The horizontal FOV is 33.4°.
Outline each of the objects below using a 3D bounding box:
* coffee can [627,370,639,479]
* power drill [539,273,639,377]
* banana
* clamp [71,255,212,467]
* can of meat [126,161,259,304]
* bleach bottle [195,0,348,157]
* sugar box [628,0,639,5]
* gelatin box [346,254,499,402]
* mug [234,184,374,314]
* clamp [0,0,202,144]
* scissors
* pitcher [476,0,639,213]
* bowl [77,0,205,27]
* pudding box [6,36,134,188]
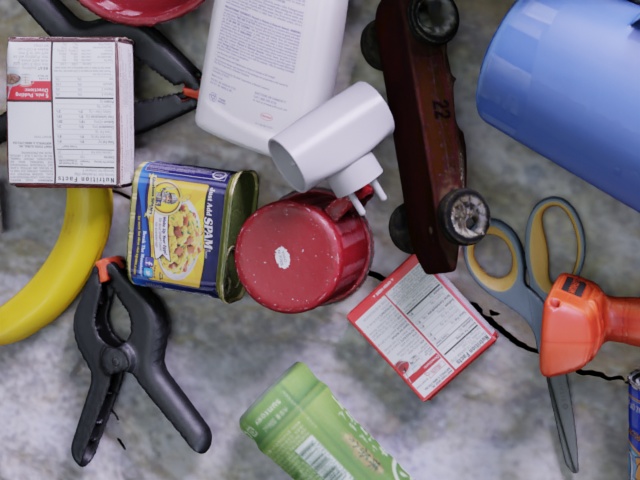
[{"bbox_3d":[0.259,0.162,0.717,0.103,0.102,0.140,0,95,15],"label":"coffee can"},{"bbox_3d":[0.237,0.065,0.674,0.188,0.184,0.057,6,99,17],"label":"power drill"},{"bbox_3d":[-0.213,0.012,0.860,0.070,0.037,0.198,28,104,9],"label":"banana"},{"bbox_3d":[-0.163,0.102,0.856,0.120,0.039,0.171,-18,86,10],"label":"clamp"},{"bbox_3d":[-0.098,-0.008,0.818,0.084,0.057,0.102,8,98,15],"label":"can of meat"},{"bbox_3d":[-0.017,-0.185,0.736,0.102,0.068,0.251,21,119,12],"label":"bleach bottle"},{"bbox_3d":[0.275,-0.187,0.707,0.176,0.048,0.093,18,100,11],"label":"sugar box"},{"bbox_3d":[0.077,0.064,0.793,0.073,0.030,0.089,-44,84,13],"label":"gelatin box"},{"bbox_3d":[-0.005,0.001,0.781,0.117,0.081,0.093,-43,84,15],"label":"mug"},{"bbox_3d":[-0.188,-0.125,0.839,0.210,0.036,0.165,19,108,8],"label":"clamp"},{"bbox_3d":[0.149,0.067,0.781,0.096,0.016,0.202,5,97,16],"label":"scissors"},{"bbox_3d":[0.227,-0.081,0.668,0.243,0.144,0.149,31,98,22],"label":"pitcher"},{"bbox_3d":[-0.124,-0.240,0.801,0.162,0.055,0.162,2,96,15],"label":"bowl"},{"bbox_3d":[-0.187,-0.095,0.800,0.090,0.039,0.113,2,98,8],"label":"pudding box"}]
